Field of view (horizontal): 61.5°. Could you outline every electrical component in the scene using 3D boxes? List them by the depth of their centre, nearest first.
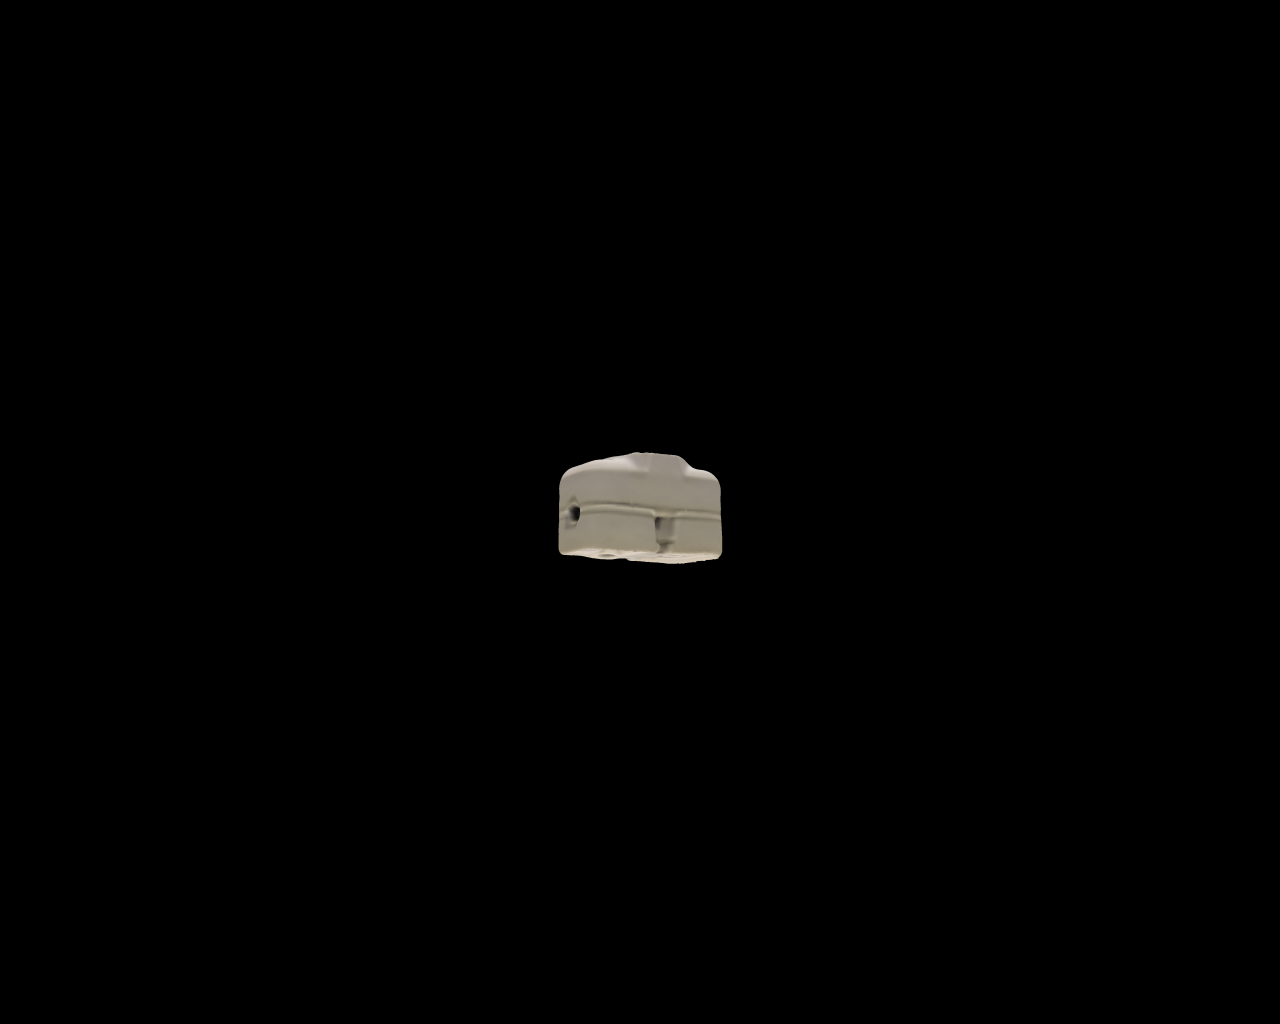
[{"bbox_3d":[0.001,-0.003,0.650,0.095,0.059,0.053,5,-10,-32],"label":"electrical component"}]
